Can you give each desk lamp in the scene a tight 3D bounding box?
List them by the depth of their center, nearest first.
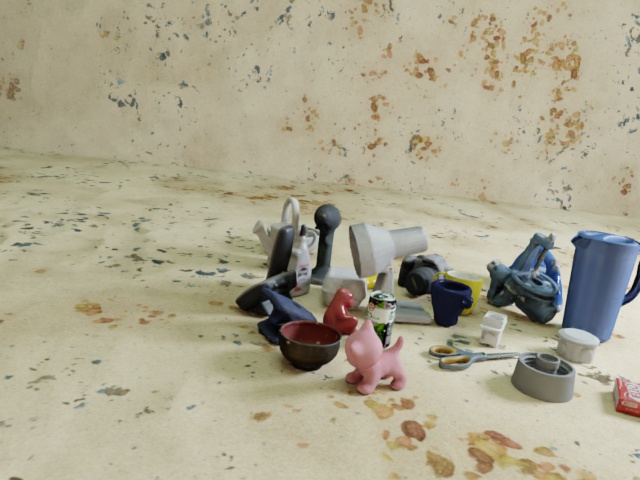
[{"bbox_3d":[0.155,0.068,1.283,0.203,0.213,0.118,5,14,-9],"label":"desk lamp"}]

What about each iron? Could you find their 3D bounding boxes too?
[{"bbox_3d":[0.612,0.089,1.574,0.118,0.141,0.258,6,14,-5],"label":"iron"}]

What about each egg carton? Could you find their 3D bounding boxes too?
[{"bbox_3d":[0.059,0.112,1.361,0.107,0.069,0.150,7,14,2],"label":"egg carton"}]

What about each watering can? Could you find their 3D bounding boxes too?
[{"bbox_3d":[-0.092,-0.018,1.550,0.173,0.194,0.100,-6,19,-42],"label":"watering can"}]

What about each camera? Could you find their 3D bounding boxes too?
[{"bbox_3d":[0.264,0.088,1.492,0.142,0.101,0.137,16,17,33],"label":"camera"}]

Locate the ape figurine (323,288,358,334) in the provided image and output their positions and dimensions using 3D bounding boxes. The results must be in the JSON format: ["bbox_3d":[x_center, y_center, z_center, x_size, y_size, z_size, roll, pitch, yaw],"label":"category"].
[{"bbox_3d":[0.046,0.144,1.178,0.076,0.092,0.077,5,14,-6],"label":"ape figurine"}]

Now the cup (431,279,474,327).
[{"bbox_3d":[0.295,0.149,1.275,0.092,0.095,0.117,0,16,-27],"label":"cup"}]

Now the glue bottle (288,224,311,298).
[{"bbox_3d":[-0.049,0.047,1.353,0.037,0.173,0.078,16,17,33],"label":"glue bottle"}]

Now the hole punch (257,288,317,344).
[{"bbox_3d":[-0.063,0.144,1.127,0.101,0.091,0.108,-1,16,-28],"label":"hole punch"}]

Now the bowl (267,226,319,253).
[{"bbox_3d":[-0.078,0.006,1.708,0.167,0.075,0.167,7,14,-1],"label":"bowl"}]

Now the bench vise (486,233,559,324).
[{"bbox_3d":[0.496,0.075,1.410,0.206,0.220,0.122,18,18,37],"label":"bench vise"}]

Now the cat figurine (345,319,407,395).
[{"bbox_3d":[0.090,0.191,0.957,0.128,0.118,0.067,-1,16,-30],"label":"cat figurine"}]

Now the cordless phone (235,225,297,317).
[{"bbox_3d":[-0.108,0.061,1.243,0.094,0.185,0.148,13,15,23],"label":"cordless phone"}]

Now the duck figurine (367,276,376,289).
[{"bbox_3d":[0.123,0.077,1.497,0.077,0.086,0.105,17,17,37],"label":"duck figurine"}]

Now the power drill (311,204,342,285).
[{"bbox_3d":[0.014,0.005,1.477,0.075,0.208,0.230,8,14,5],"label":"power drill"}]
